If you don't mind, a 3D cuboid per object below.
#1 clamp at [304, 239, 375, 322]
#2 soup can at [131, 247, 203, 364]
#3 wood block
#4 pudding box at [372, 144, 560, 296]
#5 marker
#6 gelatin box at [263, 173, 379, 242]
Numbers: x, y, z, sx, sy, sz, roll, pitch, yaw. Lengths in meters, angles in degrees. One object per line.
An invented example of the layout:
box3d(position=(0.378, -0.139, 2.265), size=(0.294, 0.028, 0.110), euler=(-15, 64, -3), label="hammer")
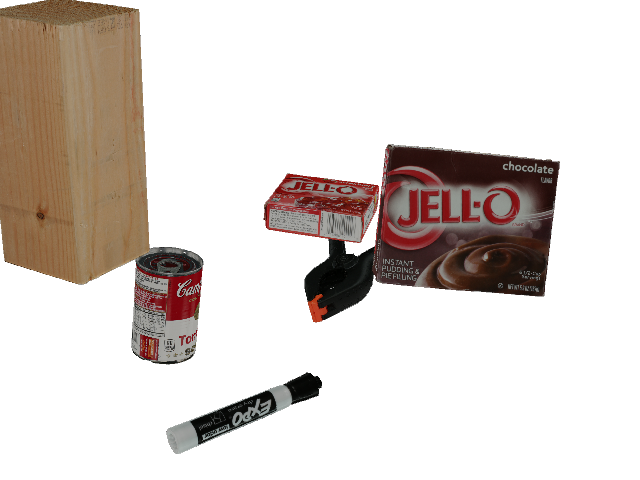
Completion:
box3d(position=(0.042, 0.031, 1.226), size=(0.120, 0.039, 0.171), euler=(-6, 35, 28), label="clamp")
box3d(position=(-0.157, 0.066, 1.085), size=(0.068, 0.102, 0.068), euler=(6, 21, -3), label="soup can")
box3d(position=(-0.203, -0.082, 0.861), size=(0.091, 0.206, 0.090), euler=(14, 25, 28), label="wood block")
box3d(position=(0.095, -0.014, 0.702), size=(0.113, 0.090, 0.039), euler=(5, 10, -1), label="pudding box")
box3d(position=(-0.051, 0.121, 0.758), size=(0.120, 0.020, 0.020), euler=(-19, 9, -28), label="marker")
box3d(position=(0.002, -0.031, 0.952), size=(0.089, 0.030, 0.073), euler=(9, 26, 12), label="gelatin box")
